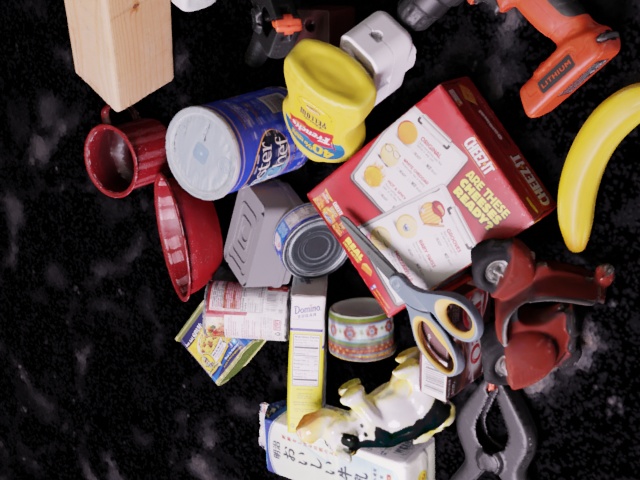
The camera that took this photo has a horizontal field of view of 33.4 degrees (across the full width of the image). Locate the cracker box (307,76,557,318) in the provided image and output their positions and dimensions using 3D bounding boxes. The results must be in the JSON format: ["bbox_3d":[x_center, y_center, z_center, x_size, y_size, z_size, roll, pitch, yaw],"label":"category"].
[{"bbox_3d":[0.112,-0.041,1.106,0.214,0.072,0.164,-38,83,38],"label":"cracker box"}]

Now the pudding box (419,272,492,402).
[{"bbox_3d":[0.143,0.100,1.119,0.039,0.089,0.113,18,117,34],"label":"pudding box"}]

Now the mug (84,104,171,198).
[{"bbox_3d":[-0.239,-0.119,1.340,0.093,0.081,0.117,-15,96,40],"label":"mug"}]

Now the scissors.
[{"bbox_3d":[0.095,0.041,1.066,0.096,0.016,0.202,-40,76,46],"label":"scissors"}]

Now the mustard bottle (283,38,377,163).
[{"bbox_3d":[0.005,-0.130,1.120,0.096,0.058,0.192,35,162,8],"label":"mustard bottle"}]

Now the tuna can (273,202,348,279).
[{"bbox_3d":[-0.008,0.001,1.200,0.034,0.086,0.086,-121,40,-50],"label":"tuna can"}]

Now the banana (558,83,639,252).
[{"bbox_3d":[0.266,-0.077,0.997,0.070,0.037,0.198,43,127,20],"label":"banana"}]

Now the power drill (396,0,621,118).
[{"bbox_3d":[0.175,-0.210,1.006,0.185,0.057,0.188,-42,79,39],"label":"power drill"}]

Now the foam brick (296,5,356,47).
[{"bbox_3d":[0.004,-0.210,1.141,0.053,0.051,0.078,11,112,35],"label":"foam brick"}]

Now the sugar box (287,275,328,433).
[{"bbox_3d":[-0.014,0.127,1.245,0.048,0.093,0.176,0,109,2],"label":"sugar box"}]

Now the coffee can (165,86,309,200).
[{"bbox_3d":[-0.087,-0.110,1.188,0.103,0.140,0.103,14,114,33],"label":"coffee can"}]

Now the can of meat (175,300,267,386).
[{"bbox_3d":[-0.123,0.123,1.354,0.084,0.057,0.102,48,128,12],"label":"can of meat"}]

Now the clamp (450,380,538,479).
[{"bbox_3d":[0.200,0.244,1.159,0.165,0.036,0.210,18,114,34],"label":"clamp"}]

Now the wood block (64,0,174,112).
[{"bbox_3d":[-0.231,-0.259,1.226,0.090,0.090,0.206,44,153,20],"label":"wood block"}]

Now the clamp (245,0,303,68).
[{"bbox_3d":[-0.057,-0.247,1.141,0.172,0.039,0.120,-160,58,-70],"label":"clamp"}]

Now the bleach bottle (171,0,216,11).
[{"bbox_3d":[-0.212,-0.374,1.242,0.251,0.067,0.103,42,133,21],"label":"bleach bottle"}]

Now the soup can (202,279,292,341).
[{"bbox_3d":[-0.085,0.084,1.276,0.102,0.068,0.068,4,111,4],"label":"soup can"}]

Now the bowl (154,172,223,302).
[{"bbox_3d":[-0.157,-0.008,1.308,0.162,0.055,0.162,168,90,-72],"label":"bowl"}]
